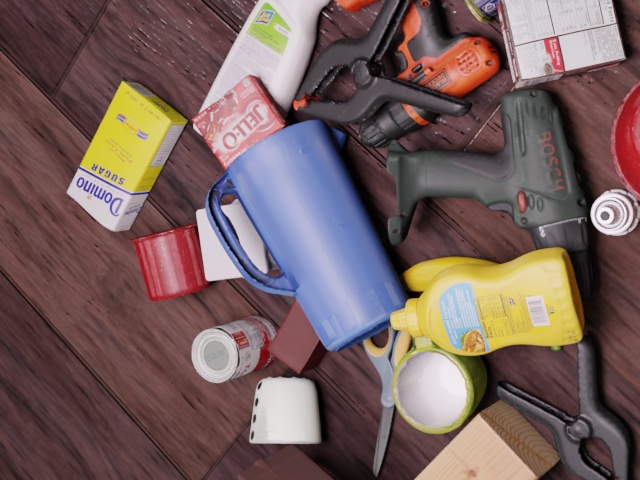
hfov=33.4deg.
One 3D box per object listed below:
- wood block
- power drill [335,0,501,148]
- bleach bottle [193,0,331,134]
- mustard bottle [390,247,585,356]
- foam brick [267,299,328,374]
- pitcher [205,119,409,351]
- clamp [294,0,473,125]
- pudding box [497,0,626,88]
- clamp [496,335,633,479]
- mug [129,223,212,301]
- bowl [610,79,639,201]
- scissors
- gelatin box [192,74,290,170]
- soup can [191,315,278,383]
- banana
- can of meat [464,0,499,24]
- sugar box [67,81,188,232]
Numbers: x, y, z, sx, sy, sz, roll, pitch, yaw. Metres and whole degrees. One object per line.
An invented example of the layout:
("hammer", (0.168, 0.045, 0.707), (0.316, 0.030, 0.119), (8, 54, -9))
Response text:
("wood block", (0.153, 0.282, 1.171), (0.091, 0.090, 0.206), (47, 114, 17))
("power drill", (0.086, -0.216, 1.179), (0.185, 0.057, 0.188), (-32, 81, 28))
("bleach bottle", (-0.051, -0.217, 1.248), (0.103, 0.068, 0.251), (35, 107, 17))
("mustard bottle", (0.164, 0.069, 1.080), (0.192, 0.058, 0.096), (-11, 112, 22))
("foam brick", (-0.015, 0.110, 1.265), (0.053, 0.051, 0.078), (37, 111, 19))
("pitcher", (-0.008, 0.001, 1.195), (0.149, 0.144, 0.243), (-33, 78, 25))
("clamp", (0.055, -0.192, 1.146), (0.210, 0.036, 0.164), (-12, 92, 37))
("pudding box", (0.244, -0.211, 1.082), (0.113, 0.039, 0.090), (-12, 88, 1))
("clamp", (0.279, 0.186, 1.122), (0.171, 0.039, 0.120), (49, 121, 9))
("mug", (-0.188, 0.029, 1.337), (0.117, 0.093, 0.081), (-8, 97, 59))
("bowl", (0.355, -0.104, 1.031), (0.162, 0.055, 0.162), (-4, 83, 29))
("scissors", (0.069, 0.169, 1.246), (0.096, 0.016, 0.202), (31, 108, 24))
("gelatin box", (-0.090, -0.134, 1.220), (0.089, 0.030, 0.073), (-35, 85, 16))
("soup can", (-0.100, 0.130, 1.284), (0.069, 0.102, 0.068), (3, 96, 27))
("banana", (0.178, 0.055, 1.165), (0.198, 0.037, 0.070), (23, 103, 25))
("can of meat", (0.180, -0.294, 1.120), (0.084, 0.057, 0.102), (-35, 78, 25))
("sugar box", (-0.250, -0.106, 1.374), (0.093, 0.048, 0.176), (39, 110, 19))
